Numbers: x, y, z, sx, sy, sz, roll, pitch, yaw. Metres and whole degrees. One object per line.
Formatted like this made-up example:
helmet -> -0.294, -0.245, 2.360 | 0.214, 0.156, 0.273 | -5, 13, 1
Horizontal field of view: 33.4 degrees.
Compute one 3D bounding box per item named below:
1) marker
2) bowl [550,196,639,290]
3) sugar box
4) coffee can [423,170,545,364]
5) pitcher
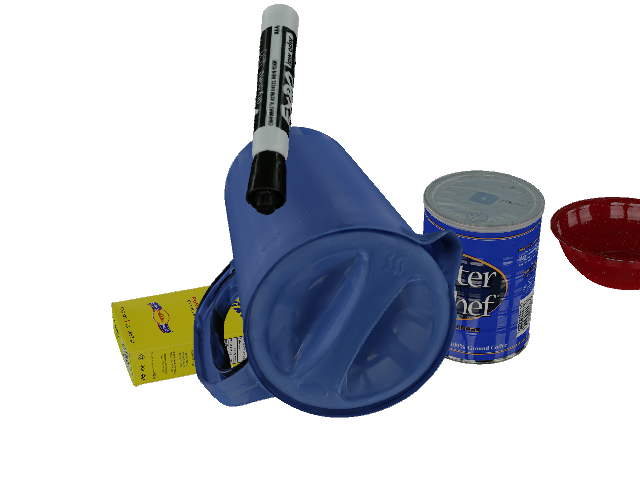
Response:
marker -> -0.023, -0.064, 0.516 | 0.020, 0.121, 0.020 | 2, -33, 1
bowl -> 0.330, 0.009, 1.158 | 0.162, 0.055, 0.162 | -2, 27, 1
sugar box -> -0.105, 0.083, 1.030 | 0.176, 0.048, 0.093 | -12, 33, -16
coffee can -> 0.139, 0.023, 0.943 | 0.103, 0.140, 0.103 | 0, 30, 0
pitcher -> -0.011, 0.012, 0.750 | 0.149, 0.145, 0.243 | 6, 22, -14
